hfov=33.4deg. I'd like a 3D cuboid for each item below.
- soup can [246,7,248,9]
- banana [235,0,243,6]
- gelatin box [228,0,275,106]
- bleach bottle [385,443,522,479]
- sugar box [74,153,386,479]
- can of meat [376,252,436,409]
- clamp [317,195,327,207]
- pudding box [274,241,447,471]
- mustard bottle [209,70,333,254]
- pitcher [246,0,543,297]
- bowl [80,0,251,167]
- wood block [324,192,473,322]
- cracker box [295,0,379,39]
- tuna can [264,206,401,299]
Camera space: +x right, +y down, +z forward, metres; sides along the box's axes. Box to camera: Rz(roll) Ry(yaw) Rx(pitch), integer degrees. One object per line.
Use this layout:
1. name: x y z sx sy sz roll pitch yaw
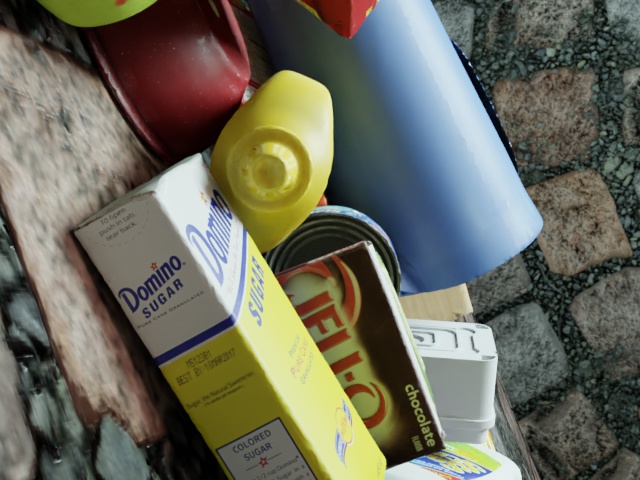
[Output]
1. soup can: -0.050 -0.184 0.875 0.068 0.068 0.102 54 17 -54
2. banana: -0.057 -0.111 0.782 0.069 0.037 0.198 8 59 -61
3. gelatin box: -0.057 -0.115 0.709 0.073 0.030 0.089 15 56 -65
4. bleach bottle: 0.066 0.164 0.663 0.250 0.103 0.068 25 86 -75
5. sugar box: -0.032 0.051 0.468 0.176 0.048 0.093 62 11 -9
6. can of meat: 0.010 0.066 0.600 0.057 0.084 0.102 -21 90 -80
7. clamp: -0.005 0.001 0.755 0.171 0.039 0.120 80 -13 -58
8. pudding box: 0.004 0.067 0.548 0.039 0.090 0.113 -29 97 -81
9. mustard bottle: -0.026 -0.042 0.568 0.058 0.096 0.191 25 6 -4
10. pitcher: 0.051 -0.092 0.732 0.149 0.145 0.243 -103 168 -78
11. bowl: -0.083 -0.121 0.599 0.162 0.055 0.162 -23 90 -80
12. wood block: 0.042 -0.031 0.848 0.090 0.090 0.206 -149 -139 -77
13. cracker box: -0.053 -0.199 0.546 0.213 0.072 0.164 33 1 0
14. tuna can: 0.007 0.022 0.659 0.033 0.086 0.086 -81 148 -78
